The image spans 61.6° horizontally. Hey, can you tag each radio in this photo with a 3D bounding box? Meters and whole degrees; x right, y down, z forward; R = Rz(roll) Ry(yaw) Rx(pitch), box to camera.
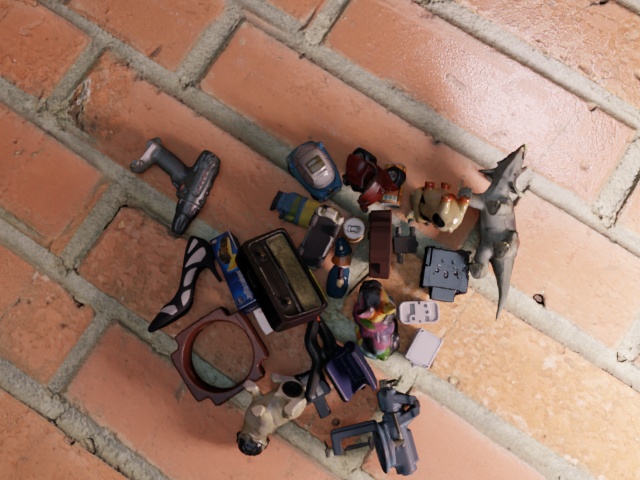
[{"bbox_3d":[-0.095,0.094,1.264,0.131,0.073,0.230,-19,69,-34],"label":"radio"}]

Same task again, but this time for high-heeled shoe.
[{"bbox_3d":[-0.359,0.106,1.339,0.249,0.086,0.145,-38,81,-8],"label":"high-heeled shoe"}]

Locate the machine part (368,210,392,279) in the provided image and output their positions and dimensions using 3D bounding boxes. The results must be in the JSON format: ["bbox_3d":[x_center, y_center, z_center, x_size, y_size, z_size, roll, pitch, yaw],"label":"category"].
[{"bbox_3d":[0.143,0.011,1.291,0.056,0.179,0.179,2,83,5],"label":"machine part"}]

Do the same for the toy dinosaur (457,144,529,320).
[{"bbox_3d":[0.435,-0.025,1.305,0.131,0.192,0.404,5,102,43],"label":"toy dinosaur"}]

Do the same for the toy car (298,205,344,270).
[{"bbox_3d":[-0.003,-0.004,1.295,0.073,0.201,0.056,27,43,2],"label":"toy car"}]

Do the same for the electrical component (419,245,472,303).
[{"bbox_3d":[0.309,0.086,1.329,0.115,0.058,0.134,7,82,5],"label":"electrical component"}]

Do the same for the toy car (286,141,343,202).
[{"bbox_3d":[-0.015,-0.180,1.353,0.109,0.103,0.161,-34,81,-2],"label":"toy car"}]

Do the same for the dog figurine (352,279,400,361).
[{"bbox_3d":[0.130,0.189,1.241,0.109,0.219,0.191,-7,82,4],"label":"dog figurine"}]

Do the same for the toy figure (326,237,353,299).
[{"bbox_3d":[0.049,0.066,1.319,0.058,0.064,0.154,-4,112,-39],"label":"toy figure"}]

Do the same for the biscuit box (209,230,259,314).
[{"bbox_3d":[-0.203,0.079,1.321,0.059,0.062,0.203,-28,68,1],"label":"biscuit box"}]

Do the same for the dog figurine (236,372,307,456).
[{"bbox_3d":[-0.110,0.422,1.272,0.172,0.121,0.190,1,125,-10],"label":"dog figurine"}]

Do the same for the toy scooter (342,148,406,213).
[{"bbox_3d":[0.116,-0.144,1.335,0.184,0.075,0.135,37,97,40],"label":"toy scooter"}]

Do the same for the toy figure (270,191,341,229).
[{"bbox_3d":[-0.035,-0.067,1.344,0.180,0.089,0.082,25,89,2],"label":"toy figure"}]

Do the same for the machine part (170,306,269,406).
[{"bbox_3d":[-0.240,0.279,1.307,0.201,0.087,0.201,-33,81,-3],"label":"machine part"}]

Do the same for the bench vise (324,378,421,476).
[{"bbox_3d":[0.124,0.445,1.256,0.241,0.129,0.223,-11,83,-7],"label":"bench vise"}]

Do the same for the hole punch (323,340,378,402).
[{"bbox_3d":[0.083,0.300,1.263,0.092,0.116,0.142,-33,92,25],"label":"hole punch"}]

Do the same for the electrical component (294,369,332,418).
[{"bbox_3d":[-0.009,0.368,1.306,0.075,0.047,0.119,-31,83,-2],"label":"electrical component"}]

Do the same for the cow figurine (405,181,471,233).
[{"bbox_3d":[0.275,-0.075,1.295,0.085,0.195,0.127,5,111,-19],"label":"cow figurine"}]

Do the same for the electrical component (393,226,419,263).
[{"bbox_3d":[0.217,0.012,1.359,0.063,0.021,0.094,-1,82,1],"label":"electrical component"}]

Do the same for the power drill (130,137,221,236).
[{"bbox_3d":[-0.378,-0.152,1.373,0.207,0.086,0.232,31,83,9],"label":"power drill"}]
